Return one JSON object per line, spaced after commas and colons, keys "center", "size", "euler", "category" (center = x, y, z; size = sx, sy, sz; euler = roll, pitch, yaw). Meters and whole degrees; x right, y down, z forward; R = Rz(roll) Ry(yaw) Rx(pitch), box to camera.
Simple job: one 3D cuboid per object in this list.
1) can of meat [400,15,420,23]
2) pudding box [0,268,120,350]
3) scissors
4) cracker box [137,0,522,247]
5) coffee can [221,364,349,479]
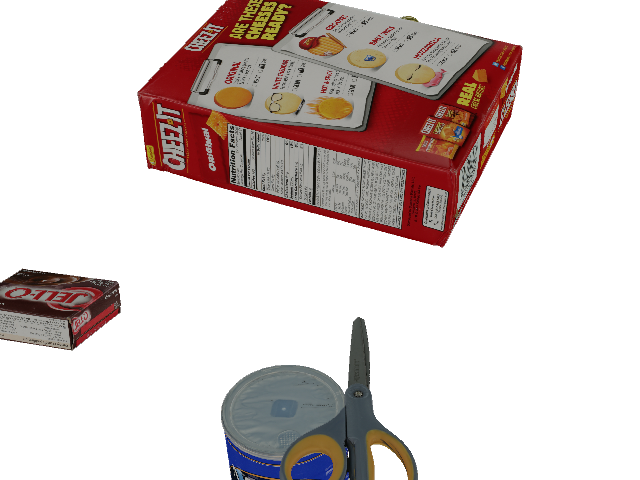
{"center": [0.086, -0.129, 0.928], "size": [0.057, 0.102, 0.084], "euler": [-26, 50, -19], "category": "can of meat"}
{"center": [-0.260, 0.064, 1.012], "size": [0.114, 0.039, 0.090], "euler": [4, 20, 19], "category": "pudding box"}
{"center": [0.009, 0.116, 0.729], "size": [0.096, 0.016, 0.202], "euler": [-6, 32, -11], "category": "scissors"}
{"center": [0.011, -0.090, 0.722], "size": [0.214, 0.072, 0.164], "euler": [15, 42, 16], "category": "cracker box"}
{"center": [-0.026, 0.191, 0.902], "size": [0.103, 0.140, 0.103], "euler": [-2, 36, 2], "category": "coffee can"}
